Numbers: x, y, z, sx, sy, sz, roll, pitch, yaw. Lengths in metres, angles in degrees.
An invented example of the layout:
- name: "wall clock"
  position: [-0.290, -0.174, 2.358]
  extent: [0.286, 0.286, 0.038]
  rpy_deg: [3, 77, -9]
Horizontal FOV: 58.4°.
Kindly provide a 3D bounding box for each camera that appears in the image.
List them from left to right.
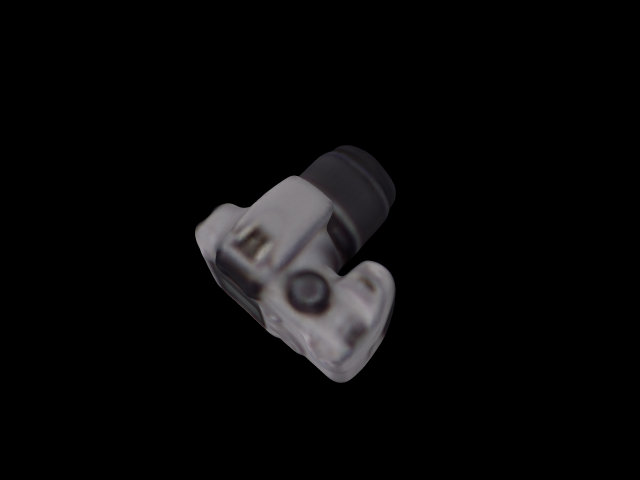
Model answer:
- name: "camera"
  position: [0.004, 0.001, 0.400]
  extent: [0.143, 0.101, 0.137]
  rpy_deg: [38, 71, 16]
